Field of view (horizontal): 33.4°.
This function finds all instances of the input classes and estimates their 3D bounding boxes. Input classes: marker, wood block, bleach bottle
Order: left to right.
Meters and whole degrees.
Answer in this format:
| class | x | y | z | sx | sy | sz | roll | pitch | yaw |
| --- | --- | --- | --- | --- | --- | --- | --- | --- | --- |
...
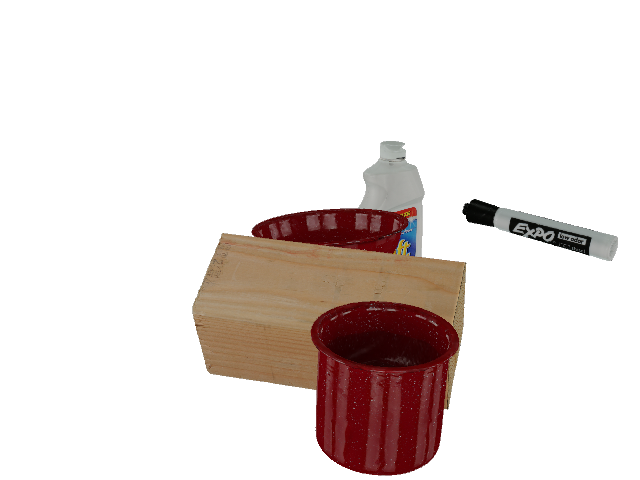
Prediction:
| class | x | y | z | sx | sy | sz | roll | pitch | yaw |
| --- | --- | --- | --- | --- | --- | --- | --- | --- | --- |
| wood block | 0.010 | 0.066 | 0.882 | 0.206 | 0.090 | 0.091 | 7 | -42 | 12 |
| bleach bottle | 0.073 | 0.005 | 1.298 | 0.102 | 0.251 | 0.068 | -3 | 16 | -18 |
| marker | 0.163 | -0.009 | 0.803 | 0.121 | 0.020 | 0.020 | 18 | 9 | 31 |

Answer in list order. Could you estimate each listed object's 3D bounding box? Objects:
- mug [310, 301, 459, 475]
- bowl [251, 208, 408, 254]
| class | x | y | z | sx | sy | sz | roll | pitch | yaw |
| --- | --- | --- | --- | --- | --- | --- | --- | --- | --- |
| mug | 0.044 | 0.091 | 0.691 | 0.093 | 0.081 | 0.117 | 12 | 25 | 21 |
| bowl | 0.012 | 0.009 | 1.095 | 0.162 | 0.055 | 0.162 | -4 | 13 | 1 |
